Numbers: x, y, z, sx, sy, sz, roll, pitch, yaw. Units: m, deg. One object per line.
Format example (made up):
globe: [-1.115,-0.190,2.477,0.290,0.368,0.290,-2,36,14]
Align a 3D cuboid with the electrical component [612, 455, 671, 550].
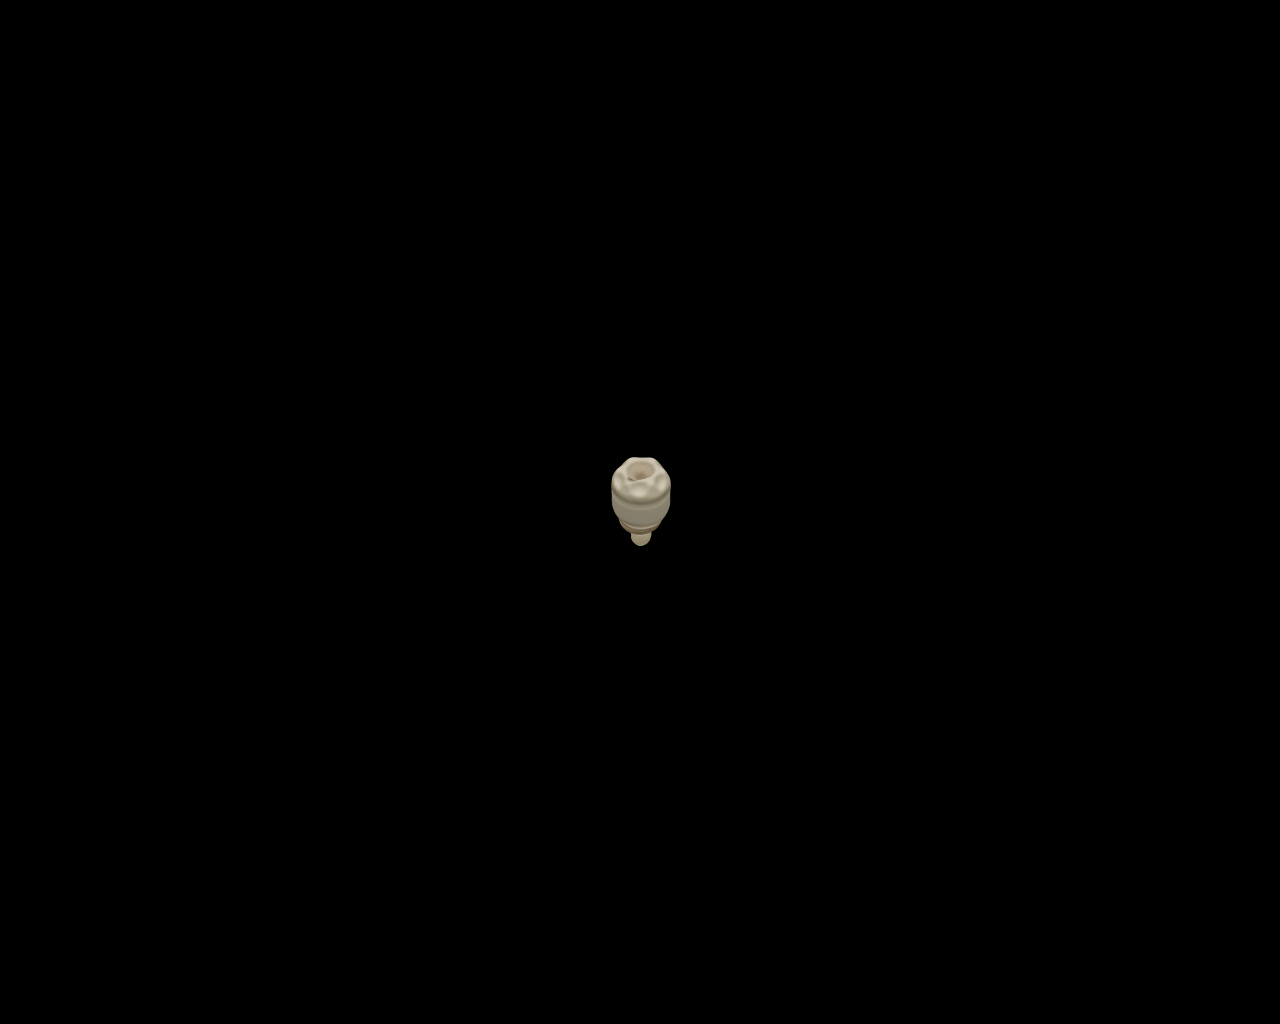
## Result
electrical component: [0.001,-0.003,0.650,0.035,0.061,0.035,0,42,0]
